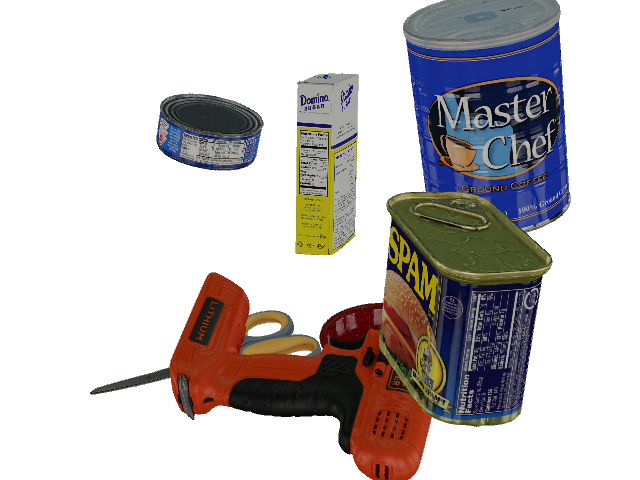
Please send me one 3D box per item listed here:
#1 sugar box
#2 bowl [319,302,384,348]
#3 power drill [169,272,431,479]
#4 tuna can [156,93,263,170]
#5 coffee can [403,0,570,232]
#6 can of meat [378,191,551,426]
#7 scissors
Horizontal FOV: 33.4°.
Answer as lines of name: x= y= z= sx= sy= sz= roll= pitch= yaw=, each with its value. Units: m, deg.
sugar box: x=0.007 y=-0.080 z=1.097 sx=0.048 sy=0.176 sz=0.093 roll=3 pitch=14 yaw=17
bowl: x=0.078 y=0.124 z=1.093 sx=0.162 sy=0.055 sz=0.162 roll=2 pitch=25 yaw=-1
power drill: x=-0.001 y=0.075 z=0.766 sx=0.188 sy=0.057 sz=0.184 roll=8 pitch=46 yaw=14
tuna can: x=-0.092 y=-0.090 z=0.883 sx=0.086 sy=0.034 sz=0.086 roll=10 pitch=26 yaw=-5
coffee can: x=0.116 y=-0.087 z=0.731 sx=0.103 sy=0.140 sz=0.103 roll=-8 pitch=27 yaw=4
can of meat: x=0.067 y=0.032 z=0.532 sx=0.057 sy=0.084 sz=0.102 roll=-3 pitch=24 yaw=-15
scissors: x=-0.101 y=0.099 z=0.950 sx=0.201 sy=0.016 sz=0.096 roll=-5 pitch=30 yaw=-6
